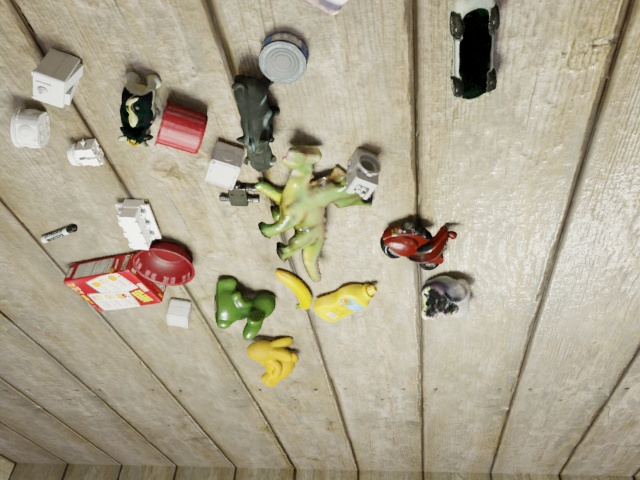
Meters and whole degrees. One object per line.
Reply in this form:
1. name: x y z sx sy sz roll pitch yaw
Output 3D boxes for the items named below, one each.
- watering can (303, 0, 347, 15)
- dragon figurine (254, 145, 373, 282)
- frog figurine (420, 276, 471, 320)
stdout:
1. watering can: 0.061 -0.407 0.718 0.344 0.106 0.221 30 134 -26
2. dragon figurine: 0.003 -0.058 1.148 0.241 0.125 0.402 -21 136 16
3. frog figurine: 0.347 0.152 1.379 0.160 0.124 0.135 -7 147 -48
